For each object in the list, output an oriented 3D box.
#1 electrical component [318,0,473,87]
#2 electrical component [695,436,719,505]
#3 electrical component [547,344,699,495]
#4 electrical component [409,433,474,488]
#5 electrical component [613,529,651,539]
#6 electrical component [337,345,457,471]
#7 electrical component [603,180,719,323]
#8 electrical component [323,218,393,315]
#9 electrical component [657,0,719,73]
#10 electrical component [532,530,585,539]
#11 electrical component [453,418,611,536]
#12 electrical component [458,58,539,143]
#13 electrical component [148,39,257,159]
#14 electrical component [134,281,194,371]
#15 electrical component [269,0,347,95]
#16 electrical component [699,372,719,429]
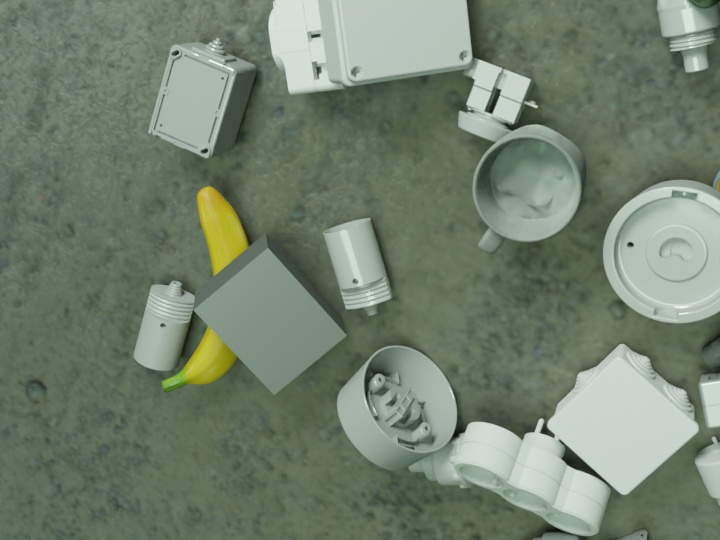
[{"bbox_3d":[0.025,-0.205,0.839,0.109,0.056,0.108,-11,103,-16],"label":"electrical component"},{"bbox_3d":[0.308,0.178,0.889,0.040,0.040,0.078,-23,97,22],"label":"electrical component"},{"bbox_3d":[0.220,0.122,0.897,0.100,0.048,0.099,42,112,3],"label":"electrical component"},{"bbox_3d":[0.074,0.170,0.959,0.062,0.048,0.048,-7,103,27],"label":"electrical component"},{"bbox_3d":[0.241,0.264,0.934,0.081,0.042,0.063,-27,92,21],"label":"electrical component"},{"bbox_3d":[0.031,0.121,0.932,0.099,0.099,0.064,48,119,0],"label":"electrical component"},{"bbox_3d":[0.249,-0.019,0.841,0.108,0.060,0.108,7,109,20],"label":"electrical component"},{"bbox_3d":[0.000,0.000,0.935,0.043,0.043,0.081,-13,100,20],"label":"electrical component"},{"bbox_3d":[0.249,-0.180,0.808,0.043,0.043,0.062,-9,104,19],"label":"electrical component"},{"bbox_3d":[0.167,0.253,0.954,0.078,0.040,0.040,-12,101,20],"label":"electrical component"},{"bbox_3d":[0.153,0.164,0.923,0.138,0.073,0.052,29,154,-7],"label":"electrical component"},{"bbox_3d":[0.108,-0.134,0.864,0.066,0.048,0.055,23,103,10],"label":"electrical component"},{"bbox_3d":[-0.131,-0.153,0.923,0.062,0.061,0.096,24,110,10],"label":"electrical component"},{"bbox_3d":[-0.181,0.048,1.004,0.043,0.043,0.081,22,110,10],"label":"electrical component"},{"bbox_3d":[-0.040,-0.193,0.890,0.056,0.050,0.089,-4,104,17],"label":"electrical component"},{"bbox_3d":[0.321,0.118,0.858,0.083,0.047,0.075,-11,89,20],"label":"electrical component"}]
